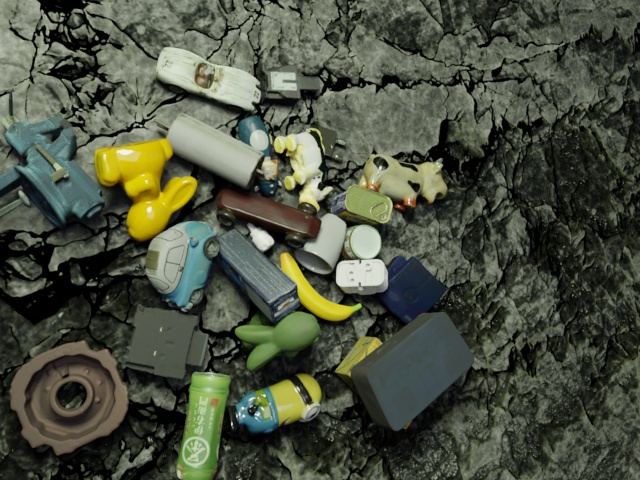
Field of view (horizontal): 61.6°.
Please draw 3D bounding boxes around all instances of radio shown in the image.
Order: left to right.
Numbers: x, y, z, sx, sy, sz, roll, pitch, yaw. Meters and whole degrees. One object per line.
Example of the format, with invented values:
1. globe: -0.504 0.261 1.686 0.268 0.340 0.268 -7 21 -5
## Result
1. radio: 0.177 0.243 1.028 0.229 0.073 0.131 -32 94 -27

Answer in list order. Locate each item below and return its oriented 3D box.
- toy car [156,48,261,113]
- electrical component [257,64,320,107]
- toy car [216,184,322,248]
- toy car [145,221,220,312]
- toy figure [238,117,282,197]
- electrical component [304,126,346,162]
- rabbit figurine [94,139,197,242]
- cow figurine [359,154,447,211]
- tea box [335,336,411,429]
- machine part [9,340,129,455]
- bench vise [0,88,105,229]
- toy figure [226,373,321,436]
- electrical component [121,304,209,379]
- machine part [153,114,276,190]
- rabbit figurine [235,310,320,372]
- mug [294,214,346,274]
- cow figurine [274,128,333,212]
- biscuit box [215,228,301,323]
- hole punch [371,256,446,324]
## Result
1. toy car: -0.210 -0.304 1.027 0.202 0.056 0.073 15 78 -19
2. electrical component: -0.064 -0.314 1.091 0.119 0.048 0.074 -8 86 -23
3. toy car: -0.098 -0.047 1.018 0.202 0.053 0.089 18 60 0
4. toy car: -0.249 0.037 0.929 0.103 0.109 0.161 21 82 -44
5. toy figure: -0.117 -0.160 1.047 0.064 0.058 0.154 -18 92 6
6. electrical component: 0.008 -0.200 1.118 0.094 0.021 0.063 17 78 -19
7. rabbit figurine: -0.307 -0.086 0.947 0.162 0.122 0.173 -14 102 -32
8. cow figurine: 0.185 -0.130 1.150 0.195 0.085 0.127 18 83 -18
9. tea box: 0.126 0.284 1.075 0.169 0.068 0.098 47 67 -9
10. machine part: -0.405 0.252 0.877 0.179 0.056 0.179 3 81 -20
11. bench vise: -0.480 -0.091 0.859 0.240 0.129 0.223 -43 100 -28
12. toy figure: -0.082 0.302 0.985 0.180 0.082 0.089 -7 88 -20
13. electrical component: -0.267 0.179 0.940 0.134 0.058 0.115 14 80 -19
14. machine part: -0.191 -0.161 0.983 0.243 0.079 0.079 25 74 -2
15. rabbit figurine: -0.071 0.157 0.959 0.159 0.170 0.121 -21 91 -23
16. mug: -0.002 -0.003 1.064 0.109 0.081 0.107 33 62 -6
17. cow figurine: -0.021 -0.134 1.071 0.098 0.068 0.167 -22 101 -35
18. biscuit box: -0.118 0.057 0.948 0.063 0.203 0.059 -32 139 -23
19. hole punch: 0.183 0.102 1.114 0.142 0.092 0.116 44 74 -15
